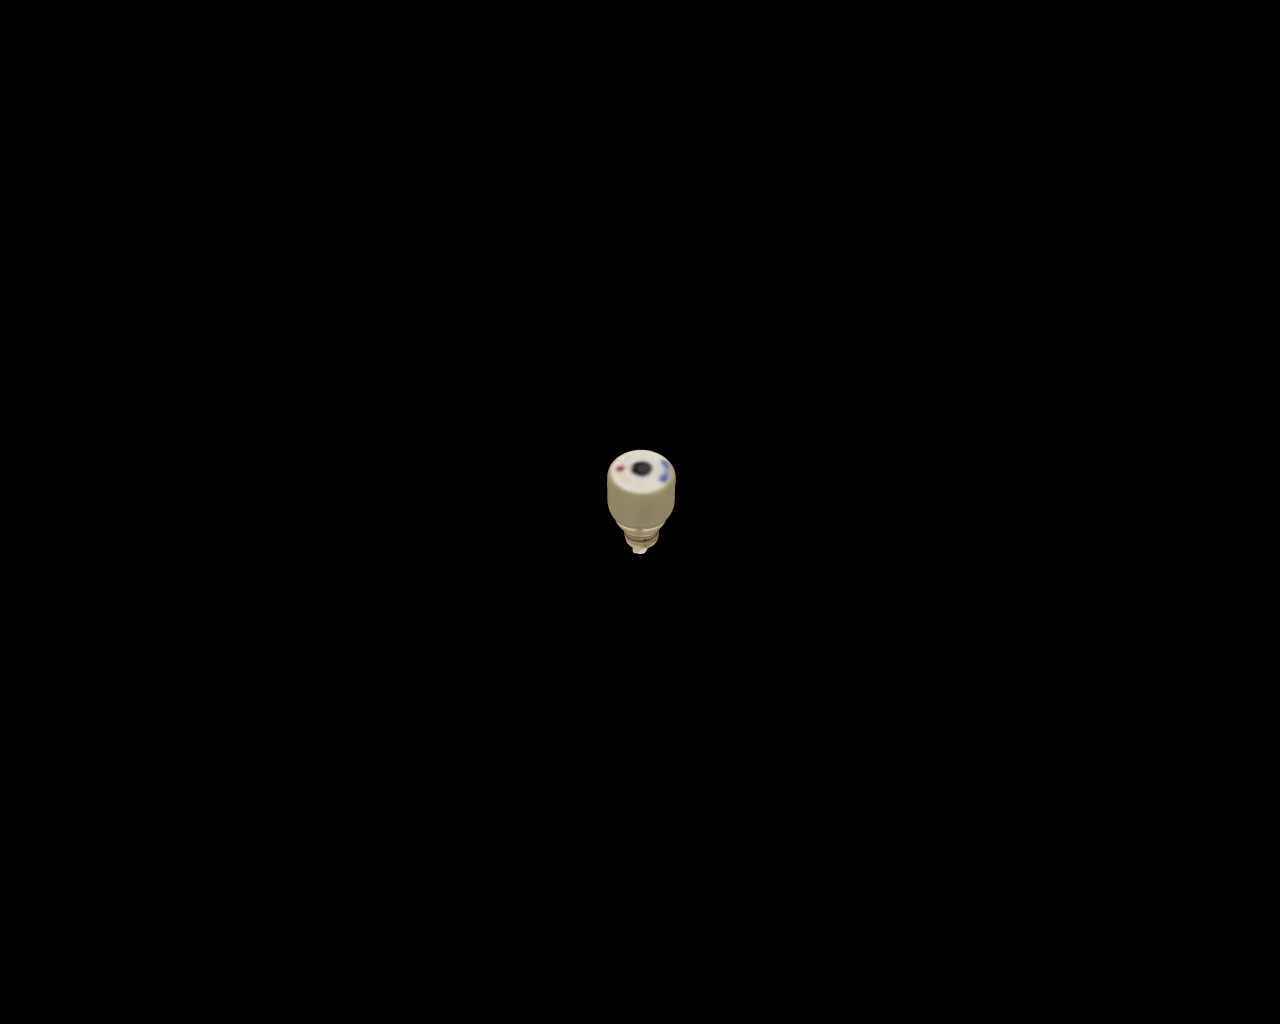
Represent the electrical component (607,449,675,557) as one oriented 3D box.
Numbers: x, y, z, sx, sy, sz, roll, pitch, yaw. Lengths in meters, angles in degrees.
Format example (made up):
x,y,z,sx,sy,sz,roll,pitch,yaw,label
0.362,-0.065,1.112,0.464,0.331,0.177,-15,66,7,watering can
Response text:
x,y,z,sx,sy,sz,roll,pitch,yaw,label
0.001,-0.003,0.650,0.040,0.040,0.078,0,-43,0,electrical component
